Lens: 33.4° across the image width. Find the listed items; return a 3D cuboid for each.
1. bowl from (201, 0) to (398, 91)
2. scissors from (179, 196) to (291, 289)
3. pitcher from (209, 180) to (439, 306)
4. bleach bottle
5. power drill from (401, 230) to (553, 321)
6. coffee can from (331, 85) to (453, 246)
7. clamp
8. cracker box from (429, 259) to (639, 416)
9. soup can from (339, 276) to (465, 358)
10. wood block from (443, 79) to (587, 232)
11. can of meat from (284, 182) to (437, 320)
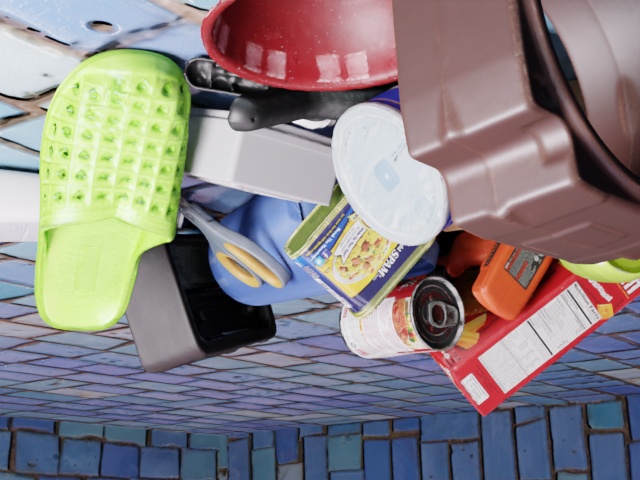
[{"bbox_3d":[0.007,-0.148,0.659,0.162,0.055,0.162,-1,164,-1],"label":"bowl"},{"bbox_3d":[-0.114,-0.015,0.997,0.202,0.016,0.096,36,158,2],"label":"scissors"},{"bbox_3d":[-0.007,0.001,1.058,0.144,0.149,0.243,-27,-177,-31],"label":"pitcher"},{"bbox_3d":[-0.262,-0.029,1.053,0.250,0.068,0.103,3,165,-23],"label":"bleach bottle"},{"bbox_3d":[0.132,0.034,1.054,0.057,0.184,0.188,40,162,-25],"label":"power drill"},{"bbox_3d":[0.093,-0.072,0.743,0.140,0.103,0.103,-31,-177,-33],"label":"coffee can"},{"bbox_3d":[-0.014,-0.111,0.785,0.171,0.039,0.120,-5,-148,-32],"label":"clamp"},{"bbox_3d":[0.203,0.059,1.080,0.213,0.072,0.164,-39,-160,1],"label":"cracker box"},{"bbox_3d":[0.075,0.074,0.990,0.068,0.068,0.102,11,164,-37],"label":"soup can"},{"bbox_3d":[0.188,-0.071,0.886,0.206,0.091,0.090,-8,163,22],"label":"wood block"},{"bbox_3d":[0.032,0.001,0.898,0.084,0.102,0.057,41,180,-16],"label":"can of meat"}]
